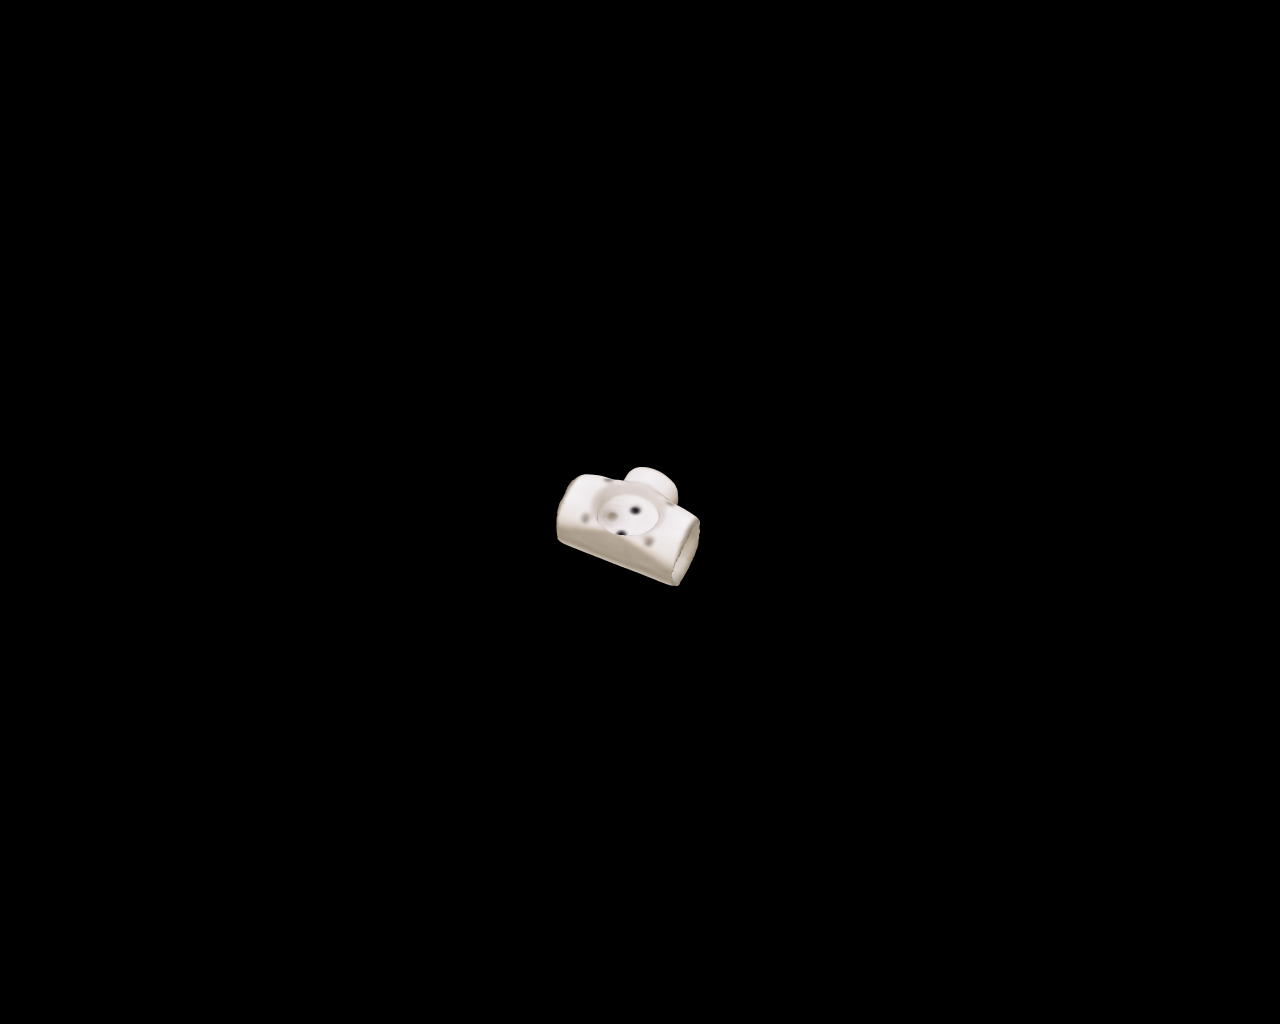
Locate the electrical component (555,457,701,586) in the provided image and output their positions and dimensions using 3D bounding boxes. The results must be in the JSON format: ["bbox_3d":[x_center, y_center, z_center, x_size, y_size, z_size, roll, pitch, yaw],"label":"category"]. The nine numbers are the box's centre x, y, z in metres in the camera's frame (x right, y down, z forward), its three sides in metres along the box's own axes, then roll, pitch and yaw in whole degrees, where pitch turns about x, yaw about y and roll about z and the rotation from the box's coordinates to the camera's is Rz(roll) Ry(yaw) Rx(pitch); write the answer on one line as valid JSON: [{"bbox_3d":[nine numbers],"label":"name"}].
[{"bbox_3d":[0.001,-0.003,0.650,0.077,0.079,0.044,21,-34,15],"label":"electrical component"}]
